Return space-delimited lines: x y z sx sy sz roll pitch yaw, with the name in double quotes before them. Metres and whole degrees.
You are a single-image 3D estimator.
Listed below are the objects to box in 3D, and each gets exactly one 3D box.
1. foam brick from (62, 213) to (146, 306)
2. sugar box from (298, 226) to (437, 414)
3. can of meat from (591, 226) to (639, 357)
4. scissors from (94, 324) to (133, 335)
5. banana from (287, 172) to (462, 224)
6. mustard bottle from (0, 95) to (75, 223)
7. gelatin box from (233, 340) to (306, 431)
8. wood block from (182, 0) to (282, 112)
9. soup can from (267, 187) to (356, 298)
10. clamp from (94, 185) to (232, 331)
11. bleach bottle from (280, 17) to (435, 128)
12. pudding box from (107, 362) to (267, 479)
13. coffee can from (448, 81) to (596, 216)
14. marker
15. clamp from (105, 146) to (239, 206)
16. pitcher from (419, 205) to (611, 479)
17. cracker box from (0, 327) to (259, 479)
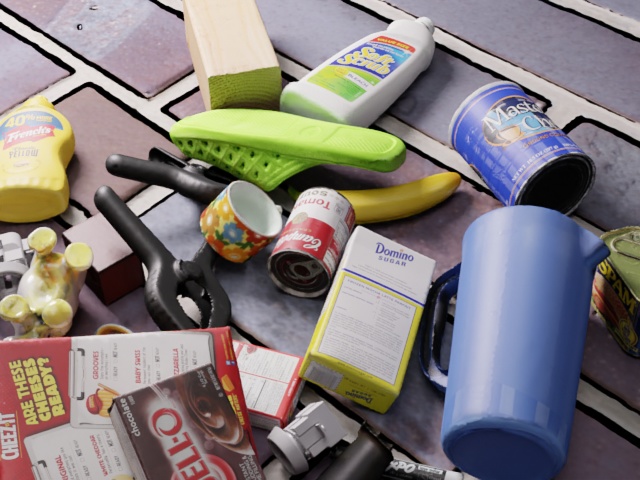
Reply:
"foam brick" -0.228 0.019 1.124 0.051 0.053 0.078 -31 51 -25
"sugar box" 0.049 0.075 1.045 0.093 0.048 0.176 25 46 -3
"can of meat" 0.309 0.052 1.041 0.057 0.084 0.102 -14 46 -11
"scissors" -0.176 0.154 1.014 0.096 0.016 0.202 -27 50 -20
"banana" 0.062 -0.048 1.186 0.198 0.037 0.069 -3 46 0
"mustard bottle" -0.337 -0.105 1.249 0.096 0.058 0.191 -6 45 0
"gelatin box" -0.063 0.138 1.014 0.089 0.030 0.073 12 49 14
"wood block" -0.112 -0.235 1.343 0.090 0.091 0.206 -11 45 -9
"soup can" -0.007 0.001 1.120 0.068 0.068 0.102 11 46 13
"clamp" -0.149 0.033 1.079 0.164 0.036 0.210 17 43 -31
"bleach bottle" 0.062 -0.212 1.330 0.103 0.068 0.250 30 52 18
"pudding box" -0.107 0.166 0.855 0.089 0.039 0.113 -17 68 -31
"coffee can" 0.221 -0.095 1.178 0.102 0.103 0.140 -20 48 -16
"marker" 0.067 0.204 0.950 0.121 0.020 0.020 11 47 13
"clamp" -0.151 -0.066 1.187 0.172 0.039 0.120 20 20 22
"pitcher" 0.172 0.099 0.985 0.145 0.149 0.242 18 51 -1
"cracker box" -0.168 0.165 0.902 0.213 0.072 0.164 -2 60 -24
